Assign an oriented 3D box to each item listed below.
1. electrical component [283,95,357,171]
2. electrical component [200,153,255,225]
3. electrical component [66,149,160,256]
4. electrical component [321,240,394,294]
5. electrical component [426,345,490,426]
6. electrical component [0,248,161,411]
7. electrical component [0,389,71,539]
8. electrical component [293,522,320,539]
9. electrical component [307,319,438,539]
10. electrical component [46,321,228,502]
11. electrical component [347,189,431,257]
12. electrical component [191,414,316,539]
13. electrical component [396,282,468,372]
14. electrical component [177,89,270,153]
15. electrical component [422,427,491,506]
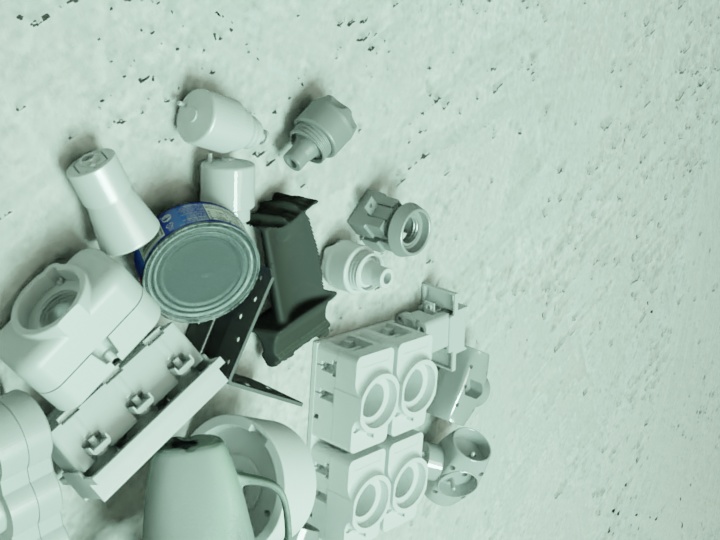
[{"bbox_3d":[-0.035,-0.105,0.851,0.062,0.043,0.043,-50,136,-24],"label":"electrical component"},{"bbox_3d":[-0.098,-0.048,0.799,0.040,0.040,0.078,-16,115,-46],"label":"electrical component"},{"bbox_3d":[-0.167,-0.048,0.719,0.044,0.044,0.065,-44,128,-31],"label":"electrical component"},{"bbox_3d":[0.000,0.000,0.915,0.043,0.062,0.043,-21,118,-44],"label":"electrical component"},{"bbox_3d":[0.108,0.119,1.101,0.079,0.043,0.077,26,84,-51],"label":"electrical component"},{"bbox_3d":[-0.188,0.036,0.707,0.095,0.054,0.059,-48,136,-15],"label":"electrical component"},{"bbox_3d":[-0.238,0.153,0.699,0.074,0.052,0.138,-25,121,-42],"label":"electrical component"},{"bbox_3d":[-0.060,0.262,0.956,0.079,0.043,0.077,28,81,-51],"label":"electrical component"},{"bbox_3d":[0.010,0.151,0.984,0.105,0.060,0.186,-13,113,-47],"label":"electrical component"},{"bbox_3d":[-0.162,0.096,0.754,0.121,0.079,0.063,-45,104,-30],"label":"electrical component"},{"bbox_3d":[0.028,-0.039,0.940,0.048,0.055,0.066,-58,139,-17],"label":"electrical component"},{"bbox_3d":[-0.084,0.168,0.846,0.060,0.108,0.108,12,94,-57],"label":"electrical component"},{"bbox_3d":[0.068,0.058,1.033,0.064,0.042,0.081,-19,117,-44],"label":"electrical component"},{"bbox_3d":[-0.097,-0.105,0.781,0.078,0.040,0.040,11,95,-51],"label":"electrical component"},{"bbox_3d":[0.080,0.196,1.086,0.079,0.044,0.077,15,128,-18],"label":"electrical component"}]
